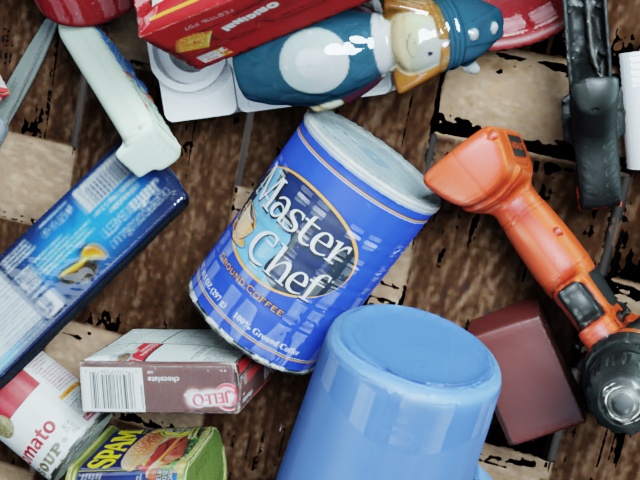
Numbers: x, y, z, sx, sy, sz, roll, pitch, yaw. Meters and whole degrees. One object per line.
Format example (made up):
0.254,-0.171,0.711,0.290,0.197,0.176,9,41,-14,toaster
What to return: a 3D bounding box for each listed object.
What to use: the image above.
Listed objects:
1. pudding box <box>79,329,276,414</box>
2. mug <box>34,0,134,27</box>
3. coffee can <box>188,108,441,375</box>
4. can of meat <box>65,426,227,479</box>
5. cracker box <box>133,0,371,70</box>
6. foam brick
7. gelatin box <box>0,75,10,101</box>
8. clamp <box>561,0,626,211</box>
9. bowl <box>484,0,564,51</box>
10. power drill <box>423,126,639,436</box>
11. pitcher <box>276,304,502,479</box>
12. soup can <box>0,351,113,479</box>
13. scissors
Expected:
-0.095,0.088,0.729,0.113,0.090,0.039,0,99,14,pudding box
-0.148,-0.199,0.683,0.093,0.081,0.117,26,63,28,mug
-0.004,0.001,0.684,0.103,0.102,0.140,38,107,4,coffee can
-0.118,0.168,0.745,0.084,0.102,0.057,-4,101,11,can of meat
-0.035,-0.224,0.580,0.164,0.072,0.214,-18,75,24,cracker box
0.134,0.084,0.694,0.051,0.053,0.078,-23,96,16,foam brick
-0.269,-0.119,0.753,0.073,0.030,0.089,-35,78,17,gelatin box
0.159,-0.084,0.625,0.039,0.171,0.120,2,62,15,clamp
0.102,-0.197,0.630,0.162,0.055,0.162,1,120,1,bowl
0.139,0.022,0.623,0.057,0.184,0.188,-37,81,15,power drill
0.040,0.170,0.675,0.145,0.148,0.243,38,122,41,pitcher
-0.210,0.118,0.774,0.102,0.068,0.068,39,106,3,soup can
-0.255,-0.080,0.772,0.096,0.016,0.202,21,104,9,scissors
